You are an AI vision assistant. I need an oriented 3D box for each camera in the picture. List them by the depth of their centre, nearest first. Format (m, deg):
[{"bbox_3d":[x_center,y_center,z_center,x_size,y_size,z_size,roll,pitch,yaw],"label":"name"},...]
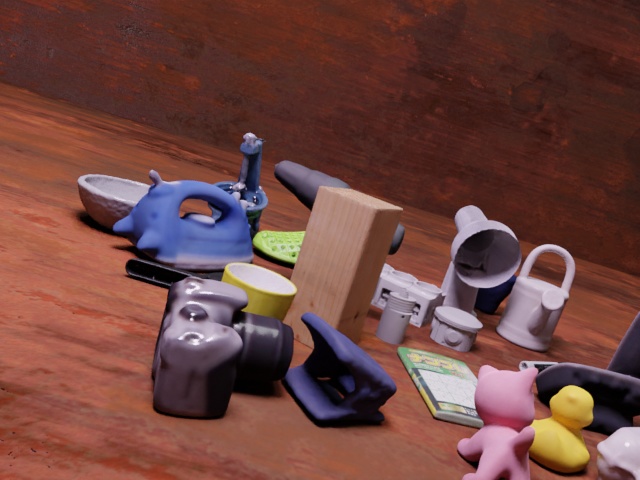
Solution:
[{"bbox_3d":[-0.093,0.102,0.580,0.137,0.101,0.143,14,12,-17],"label":"camera"}]

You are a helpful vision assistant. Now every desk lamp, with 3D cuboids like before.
[{"bbox_3d":[0.275,0.047,1.085,0.118,0.213,0.203,16,12,-8],"label":"desk lamp"}]

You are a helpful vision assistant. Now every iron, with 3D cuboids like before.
[{"bbox_3d":[-0.193,-0.032,0.942,0.118,0.141,0.259,27,15,39],"label":"iron"}]

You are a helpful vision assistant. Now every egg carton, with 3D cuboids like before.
[{"bbox_3d":[0.383,0.259,0.630,0.151,0.069,0.107,10,14,-31],"label":"egg carton"}]

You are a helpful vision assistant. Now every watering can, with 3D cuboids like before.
[{"bbox_3d":[0.415,0.105,1.074,0.101,0.194,0.172,14,12,-15],"label":"watering can"}]

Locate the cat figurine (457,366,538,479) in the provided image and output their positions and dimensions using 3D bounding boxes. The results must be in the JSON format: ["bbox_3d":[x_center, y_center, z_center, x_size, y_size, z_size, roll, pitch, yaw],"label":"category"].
[{"bbox_3d":[0.188,0.183,0.577,0.067,0.118,0.128,18,12,2],"label":"cat figurine"}]

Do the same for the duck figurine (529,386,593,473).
[{"bbox_3d":[0.282,0.211,0.662,0.077,0.086,0.105,26,15,36],"label":"duck figurine"}]

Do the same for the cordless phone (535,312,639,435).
[{"bbox_3d":[0.401,0.166,0.798,0.148,0.185,0.094,15,12,-11],"label":"cordless phone"}]

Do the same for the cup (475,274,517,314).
[{"bbox_3d":[0.377,0.112,1.227,0.117,0.095,0.092,18,12,2],"label":"cup"}]

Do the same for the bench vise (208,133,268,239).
[{"bbox_3d":[-0.159,-0.109,1.153,0.121,0.220,0.207,16,12,-8],"label":"bench vise"}]

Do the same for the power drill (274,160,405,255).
[{"bbox_3d":[0.008,0.003,0.912,0.229,0.208,0.076,19,12,7],"label":"power drill"}]

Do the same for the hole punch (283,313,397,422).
[{"bbox_3d":[0.026,0.135,0.624,0.101,0.091,0.108,10,14,-32],"label":"hole punch"}]

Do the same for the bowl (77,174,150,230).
[{"bbox_3d":[-0.340,-0.055,0.998,0.167,0.075,0.167,17,12,-3],"label":"bowl"}]
